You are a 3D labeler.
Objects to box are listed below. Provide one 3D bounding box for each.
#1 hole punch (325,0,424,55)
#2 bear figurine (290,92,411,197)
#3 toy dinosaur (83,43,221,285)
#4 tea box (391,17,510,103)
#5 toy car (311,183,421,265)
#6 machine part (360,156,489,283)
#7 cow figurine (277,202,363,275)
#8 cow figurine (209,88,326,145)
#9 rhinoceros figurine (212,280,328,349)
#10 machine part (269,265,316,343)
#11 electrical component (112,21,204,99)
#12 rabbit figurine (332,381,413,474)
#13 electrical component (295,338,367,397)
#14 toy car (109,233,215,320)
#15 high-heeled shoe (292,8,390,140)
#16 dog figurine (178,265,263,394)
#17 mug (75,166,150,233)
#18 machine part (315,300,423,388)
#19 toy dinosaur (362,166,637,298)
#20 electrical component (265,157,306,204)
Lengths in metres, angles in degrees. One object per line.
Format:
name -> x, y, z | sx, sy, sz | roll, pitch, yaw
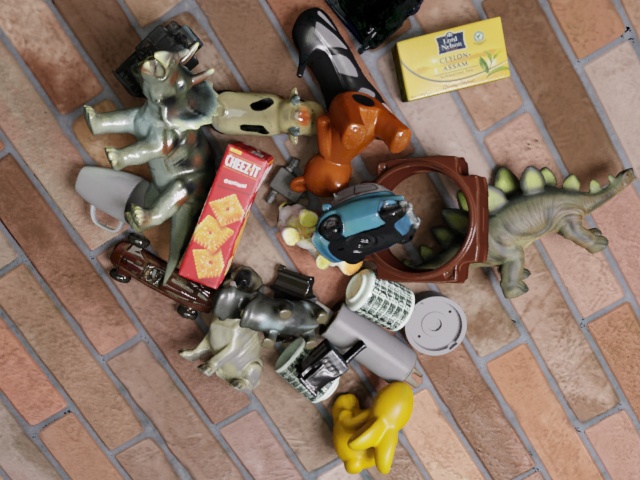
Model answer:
hole punch -> 0.081, -0.384, 0.861 | 0.142, 0.092, 0.115 | -43, 128, 4
bear figurine -> 0.036, -0.127, 0.843 | 0.120, 0.132, 0.195 | 3, 130, -30
toy dinosaur -> -0.224, -0.117, 0.828 | 0.192, 0.131, 0.404 | -26, 139, -20
tea box -> 0.212, -0.291, 0.879 | 0.170, 0.068, 0.098 | -15, 101, 3
toy car -> 0.064, -0.036, 0.820 | 0.162, 0.103, 0.109 | -22, 144, 18
machine part -> 0.165, -0.031, 0.869 | 0.202, 0.087, 0.201 | 0, 89, 29
cow figurine -> -0.002, -0.001, 0.925 | 0.167, 0.098, 0.068 | 37, 95, -31
cow figurine -> -0.086, -0.203, 0.864 | 0.195, 0.127, 0.085 | 4, 104, 1
rhinoceros figurine -> -0.078, 0.115, 0.865 | 0.190, 0.112, 0.073 | 13, 111, -28
machine part -> -0.056, 0.120, 0.961 | 0.084, 0.039, 0.138 | 18, 103, 15
electrical component -> -0.250, -0.284, 0.853 | 0.134, 0.115, 0.058 | -39, 101, 8
rabbit figurine -> 0.093, 0.316, 0.933 | 0.122, 0.162, 0.173 | 39, 117, 0
electrical component -> 0.018, 0.198, 0.893 | 0.119, 0.075, 0.047 | -41, 99, 1
toy car -> -0.277, 0.068, 0.952 | 0.202, 0.053, 0.089 | 32, 96, -5
high-heeled shoe -> 0.053, -0.273, 0.898 | 0.248, 0.086, 0.145 | 30, 60, -27
dog figurine -> -0.132, 0.159, 0.956 | 0.190, 0.121, 0.172 | -58, 141, -13
mug -> -0.359, -0.074, 0.915 | 0.107, 0.081, 0.109 | 25, 106, 6
machine part -> 0.086, 0.184, 0.963 | 0.243, 0.079, 0.079 | 36, 98, -5
toy dinosaur -> 0.307, -0.009, 0.919 | 0.471, 0.105, 0.198 | -31, 92, 10
electrical component -> -0.053, -0.094, 0.937 | 0.063, 0.021, 0.094 | 33, 98, -6
